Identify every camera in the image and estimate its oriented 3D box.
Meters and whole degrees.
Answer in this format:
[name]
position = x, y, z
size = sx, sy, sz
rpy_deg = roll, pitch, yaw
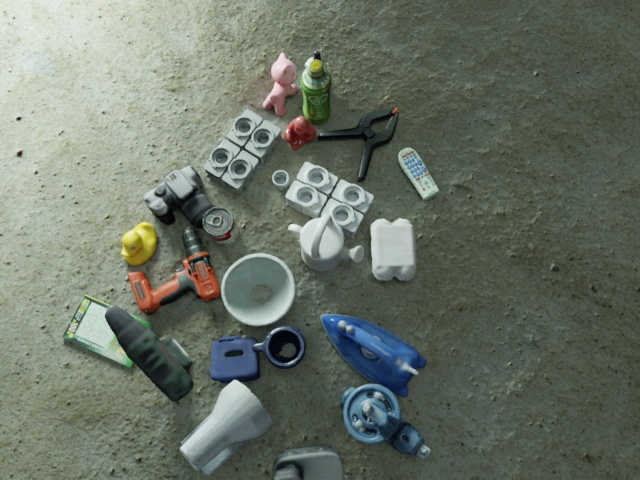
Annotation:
[camera]
position = -0.323, -0.088, 1.354
size = 0.143, 0.101, 0.136
rpy_deg = -39, 78, -10

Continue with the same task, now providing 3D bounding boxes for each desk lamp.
[desk lamp]
position = -0.196, 0.391, 1.167
size = 0.203, 0.213, 0.118
rpy_deg = -42, 79, -10

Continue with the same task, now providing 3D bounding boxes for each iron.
[iron]
position = 0.107, 0.231, 1.249
size = 0.258, 0.141, 0.119
rpy_deg = 32, 77, 8

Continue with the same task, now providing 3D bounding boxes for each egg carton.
[egg carton]
position = 0.173, 0.023, 1.342
size = 0.107, 0.069, 0.150
rpy_deg = -2, 75, -1

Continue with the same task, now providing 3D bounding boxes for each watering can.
[watering can]
position = 0.013, 0.003, 1.283
size = 0.173, 0.194, 0.101
rpy_deg = 2, 75, 0

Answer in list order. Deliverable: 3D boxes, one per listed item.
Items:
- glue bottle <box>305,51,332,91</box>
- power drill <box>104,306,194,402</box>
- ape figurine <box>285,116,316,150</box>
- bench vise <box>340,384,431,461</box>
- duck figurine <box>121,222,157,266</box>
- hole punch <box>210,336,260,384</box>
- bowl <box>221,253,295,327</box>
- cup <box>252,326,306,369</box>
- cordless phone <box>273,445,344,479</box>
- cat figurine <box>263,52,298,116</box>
[glue bottle]
position = -0.008, -0.412, 1.405
size = 0.078, 0.173, 0.037
rpy_deg = 35, 78, 9
[power drill]
position = -0.347, 0.242, 1.209
size = 0.076, 0.208, 0.229
rpy_deg = -43, 79, -10
[ape figurine]
position = -0.048, -0.273, 1.410
size = 0.078, 0.092, 0.076
rpy_deg = 6, 75, 2
[bench vise]
position = 0.142, 0.367, 1.172
size = 0.207, 0.220, 0.121
rpy_deg = 17, 76, 5
[duck figurine]
position = -0.429, 0.002, 1.337
size = 0.077, 0.086, 0.105
rpy_deg = 22, 76, 6
[hole punch]
position = -0.189, 0.263, 1.265
size = 0.108, 0.091, 0.101
rpy_deg = -6, 75, -2
[bowl]
position = -0.137, 0.119, 1.312
size = 0.167, 0.075, 0.167
rpy_deg = 0, 75, 0
[cup]
position = -0.088, 0.242, 1.269
size = 0.117, 0.095, 0.092
rpy_deg = -2, 75, -1
[cordless phone]
position = -0.025, 0.474, 1.160
size = 0.147, 0.185, 0.094
rpy_deg = -10, 75, -3
[cat figurine]
position = -0.097, -0.394, 1.428
size = 0.067, 0.118, 0.128
rpy_deg = 22, 76, 6
